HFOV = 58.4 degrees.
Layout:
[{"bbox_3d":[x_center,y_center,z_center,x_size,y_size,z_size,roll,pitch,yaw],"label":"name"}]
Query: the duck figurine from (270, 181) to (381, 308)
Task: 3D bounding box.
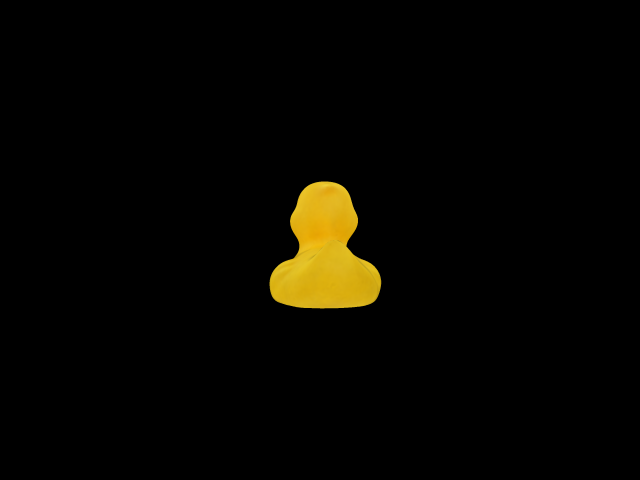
[{"bbox_3d":[0.004,0.001,0.400,0.077,0.086,0.104,0,0,-7],"label":"duck figurine"}]
